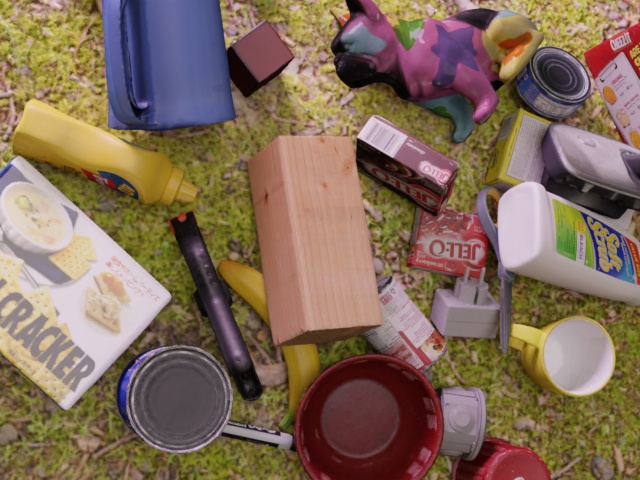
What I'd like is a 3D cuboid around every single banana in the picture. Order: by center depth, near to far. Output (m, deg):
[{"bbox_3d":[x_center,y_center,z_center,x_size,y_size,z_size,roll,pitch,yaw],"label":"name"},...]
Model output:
[{"bbox_3d":[-0.045,0.105,1.158,0.069,0.037,0.198,-21,90,-16],"label":"banana"}]

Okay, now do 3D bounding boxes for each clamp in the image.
[{"bbox_3d":[-0.108,0.070,1.116,0.036,0.164,0.210,-22,66,-7],"label":"clamp"}]

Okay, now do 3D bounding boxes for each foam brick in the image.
[{"bbox_3d":[-0.070,-0.196,1.164,0.053,0.078,0.051,-39,95,-13],"label":"foam brick"}]

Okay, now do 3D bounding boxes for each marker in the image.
[{"bbox_3d":[-0.062,0.212,1.151,0.121,0.020,0.020,15,80,-12],"label":"marker"}]

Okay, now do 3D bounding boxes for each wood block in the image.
[{"bbox_3d":[-0.008,0.001,1.129,0.090,0.091,0.206,-2,76,-28],"label":"wood block"}]

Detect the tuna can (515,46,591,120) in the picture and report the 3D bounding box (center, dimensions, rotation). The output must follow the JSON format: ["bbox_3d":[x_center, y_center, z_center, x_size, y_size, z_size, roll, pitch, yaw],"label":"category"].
[{"bbox_3d":[0.275,-0.186,1.256,0.086,0.034,0.086,11,57,-17],"label":"tuna can"}]

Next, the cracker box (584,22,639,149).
[{"bbox_3d":[0.415,-0.154,1.237,0.072,0.164,0.214,-25,91,-18],"label":"cracker box"}]

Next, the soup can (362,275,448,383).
[{"bbox_3d":[0.083,0.098,1.175,0.068,0.069,0.102,-40,94,-15],"label":"soup can"}]

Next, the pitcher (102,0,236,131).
[{"bbox_3d":[-0.164,-0.231,1.073,0.144,0.149,0.243,-10,104,-22],"label":"pitcher"}]

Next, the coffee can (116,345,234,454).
[{"bbox_3d":[-0.149,0.158,1.072,0.102,0.140,0.103,2,84,-14],"label":"coffee can"}]

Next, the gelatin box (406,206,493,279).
[{"bbox_3d":[0.149,0.004,1.222,0.089,0.030,0.073,13,81,-12],"label":"gelatin box"}]

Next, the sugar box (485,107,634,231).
[{"bbox_3d":[0.291,-0.080,1.260,0.176,0.048,0.093,22,78,-14],"label":"sugar box"}]

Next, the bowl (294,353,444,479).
[{"bbox_3d":[0.048,0.197,1.144,0.162,0.055,0.162,-1,94,-9],"label":"bowl"}]

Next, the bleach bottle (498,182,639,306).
[{"bbox_3d":[0.318,0.014,1.226,0.250,0.068,0.102,15,66,-31],"label":"bleach bottle"}]

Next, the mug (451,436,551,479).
[{"bbox_3d":[0.212,0.275,1.182,0.117,0.082,0.093,39,76,-7],"label":"mug"}]

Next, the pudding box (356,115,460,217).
[{"bbox_3d":[0.094,-0.080,1.171,0.113,0.090,0.039,34,74,12],"label":"pudding box"}]

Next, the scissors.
[{"bbox_3d":[0.198,0.021,1.192,0.096,0.016,0.201,41,48,-23],"label":"scissors"}]

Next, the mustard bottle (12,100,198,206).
[{"bbox_3d":[-0.218,-0.082,1.104,0.191,0.096,0.058,22,79,-11],"label":"mustard bottle"}]
